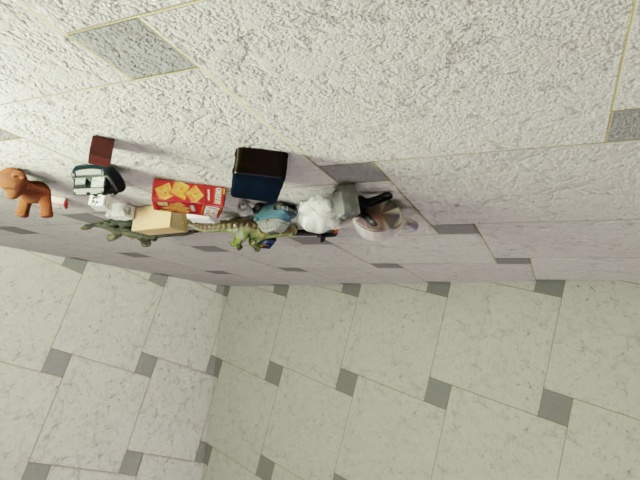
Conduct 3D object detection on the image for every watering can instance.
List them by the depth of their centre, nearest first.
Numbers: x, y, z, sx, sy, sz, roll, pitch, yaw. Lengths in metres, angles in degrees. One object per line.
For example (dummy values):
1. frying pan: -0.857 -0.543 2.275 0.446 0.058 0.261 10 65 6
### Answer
1. watering can: 0.142 -0.056 1.653 0.347 0.105 0.222 2 166 8

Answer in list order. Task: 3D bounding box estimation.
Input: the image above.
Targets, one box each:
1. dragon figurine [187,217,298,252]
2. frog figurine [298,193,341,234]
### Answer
1. dragon figurine: -0.251 -0.050 1.882 0.409 0.124 0.240 9 156 -44
2. frog figurine: 0.005 -0.079 1.571 0.136 0.123 0.159 30 171 -19
